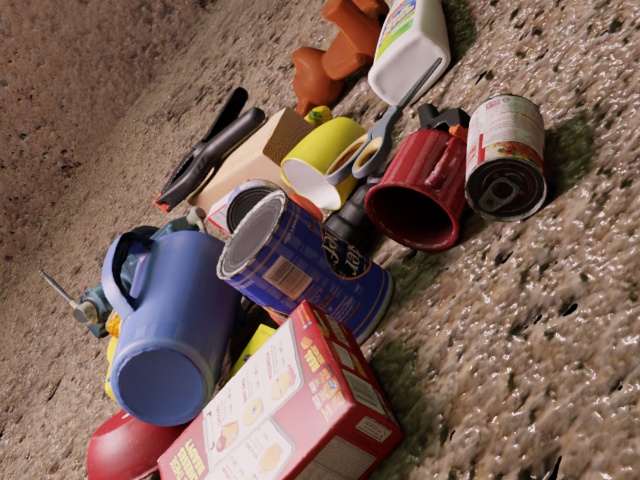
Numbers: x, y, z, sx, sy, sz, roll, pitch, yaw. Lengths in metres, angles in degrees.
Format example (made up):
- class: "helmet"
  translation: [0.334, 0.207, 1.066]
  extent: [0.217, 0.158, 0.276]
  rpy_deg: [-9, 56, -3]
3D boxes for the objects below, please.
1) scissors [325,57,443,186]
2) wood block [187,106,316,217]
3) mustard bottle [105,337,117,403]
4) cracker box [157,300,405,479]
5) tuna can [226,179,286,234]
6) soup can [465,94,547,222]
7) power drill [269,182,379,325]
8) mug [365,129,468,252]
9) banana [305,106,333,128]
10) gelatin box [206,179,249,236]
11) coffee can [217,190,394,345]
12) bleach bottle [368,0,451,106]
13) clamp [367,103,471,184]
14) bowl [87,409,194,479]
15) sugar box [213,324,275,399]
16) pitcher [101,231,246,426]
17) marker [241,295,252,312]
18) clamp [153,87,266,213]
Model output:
- class: "scissors"
  translation: [0.085, -0.133, 1.193]
  extent: [0.201, 0.016, 0.096]
  rpy_deg: [-45, 22, -5]
- class: "wood block"
  translation: [-0.082, -0.089, 1.460]
  extent: [0.207, 0.090, 0.090]
  rpy_deg: [-26, 32, 52]
- class: "mustard bottle"
  translation: [-0.245, 0.170, 1.432]
  extent: [0.096, 0.058, 0.191]
  rpy_deg: [-36, 23, 8]
- class: "cracker box"
  translation: [-0.039, 0.181, 0.922]
  extent: [0.214, 0.072, 0.164]
  rpy_deg: [-49, 30, 12]
- class: "tuna can"
  translation: [-0.078, -0.034, 1.366]
  extent: [0.086, 0.086, 0.034]
  rpy_deg: [-48, 19, 14]
- class: "soup can"
  translation: [0.162, -0.073, 0.928]
  extent: [0.069, 0.068, 0.102]
  rpy_deg: [-39, 24, 34]
- class: "power drill"
  translation: [-0.008, 0.001, 1.194]
  extent: [0.184, 0.057, 0.188]
  rpy_deg: [-52, 20, -1]
- class: "mug"
  translation: [0.103, -0.055, 0.987]
  extent: [0.081, 0.093, 0.117]
  rpy_deg: [-60, -2, -32]
- class: "banana"
  translation: [-0.035, -0.145, 1.494]
  extent: [0.198, 0.069, 0.037]
  rpy_deg: [-35, 65, 53]
- class: "gelatin box"
  translation: [-0.097, -0.034, 1.424]
  extent: [0.089, 0.073, 0.030]
  rpy_deg: [-34, 27, 43]
- class: "coffee can"
  translation: [-0.014, 0.034, 1.032]
  extent: [0.103, 0.140, 0.103]
  rpy_deg: [-44, 22, 23]
- class: "bleach bottle"
  translation: [0.114, -0.265, 1.364]
  extent: [0.103, 0.068, 0.250]
  rpy_deg: [-43, 20, 24]
- class: "clamp"
  translation: [0.119, -0.109, 1.128]
  extent: [0.172, 0.039, 0.120]
  rpy_deg: [-11, 49, 63]
- class: "bowl"
  translation: [-0.198, 0.215, 1.175]
  extent: [0.162, 0.055, 0.162]
  rpy_deg: [-30, 7, 4]
- class: "sugar box"
  translation: [-0.078, 0.175, 1.080]
  extent: [0.176, 0.048, 0.093]
  rpy_deg: [-55, 20, -10]
- class: "pitcher"
  translation: [-0.167, 0.090, 1.181]
  extent: [0.243, 0.149, 0.145]
  rpy_deg: [-87, -4, -65]
- class: "marker"
  translation: [-0.082, 0.057, 1.320]
  extent: [0.121, 0.020, 0.020]
  rpy_deg: [-55, 20, -6]
- class: "clamp"
  translation: [-0.153, -0.122, 1.483]
  extent: [0.210, 0.036, 0.165]
  rpy_deg: [-51, 20, -1]
